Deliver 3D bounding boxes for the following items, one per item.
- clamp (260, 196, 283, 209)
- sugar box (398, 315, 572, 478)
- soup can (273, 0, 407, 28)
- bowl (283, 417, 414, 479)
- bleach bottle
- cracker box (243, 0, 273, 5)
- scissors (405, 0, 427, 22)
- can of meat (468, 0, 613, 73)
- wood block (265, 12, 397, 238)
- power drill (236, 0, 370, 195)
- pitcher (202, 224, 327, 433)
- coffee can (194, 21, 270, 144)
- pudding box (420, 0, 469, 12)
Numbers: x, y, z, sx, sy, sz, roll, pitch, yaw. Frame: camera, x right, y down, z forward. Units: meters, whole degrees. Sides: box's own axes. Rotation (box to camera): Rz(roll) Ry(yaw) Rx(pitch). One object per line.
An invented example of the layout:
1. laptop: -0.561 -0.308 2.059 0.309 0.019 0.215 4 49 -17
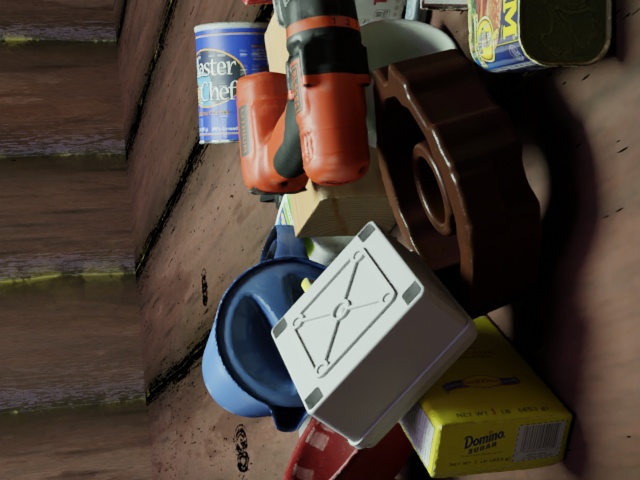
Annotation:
1. clamp: -0.037 -0.053 1.223 0.172 0.039 0.120 111 146 -44
2. sugar box: 0.089 0.091 0.732 0.176 0.093 0.048 -122 34 -58
3. soup can: 0.017 -0.212 0.899 0.069 0.102 0.068 177 90 -74
4. bowl: 0.036 0.170 0.911 0.162 0.055 0.162 -51 11 13
5. bleach bottle: -0.007 0.001 1.091 0.251 0.068 0.102 119 131 -68
6. cracker box: -0.055 -0.333 1.110 0.214 0.072 0.164 -116 22 -73
7. scissors: 0.073 -0.200 0.862 0.096 0.016 0.202 -111 25 -50
8. can of meat: 0.126 -0.150 0.628 0.084 0.057 0.102 -164 72 -76
9. wood block: 0.015 -0.114 0.948 0.091 0.090 0.206 126 138 -64
10. power drill: -0.017 -0.118 0.800 0.188 0.057 0.184 148 119 -72
11. pitcher: -0.047 0.096 1.022 0.145 0.149 0.243 45 161 1
12. coffee can: -0.097 -0.188 1.288 0.103 0.102 0.140 -163 70 -73
13. pudding box: 0.090 -0.209 0.706 0.090 0.039 0.113 -41 -48 -72
